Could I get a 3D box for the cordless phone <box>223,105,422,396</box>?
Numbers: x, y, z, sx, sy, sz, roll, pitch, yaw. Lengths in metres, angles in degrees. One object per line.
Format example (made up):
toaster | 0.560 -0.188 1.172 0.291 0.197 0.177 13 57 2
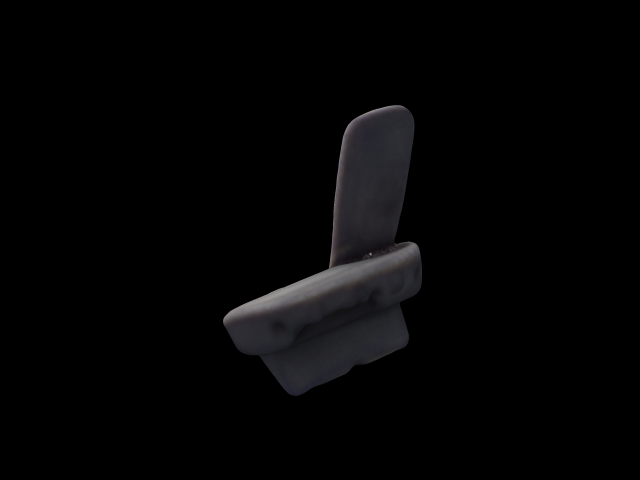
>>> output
cordless phone | 0.004 0.001 0.400 0.148 0.185 0.093 -22 39 -30
